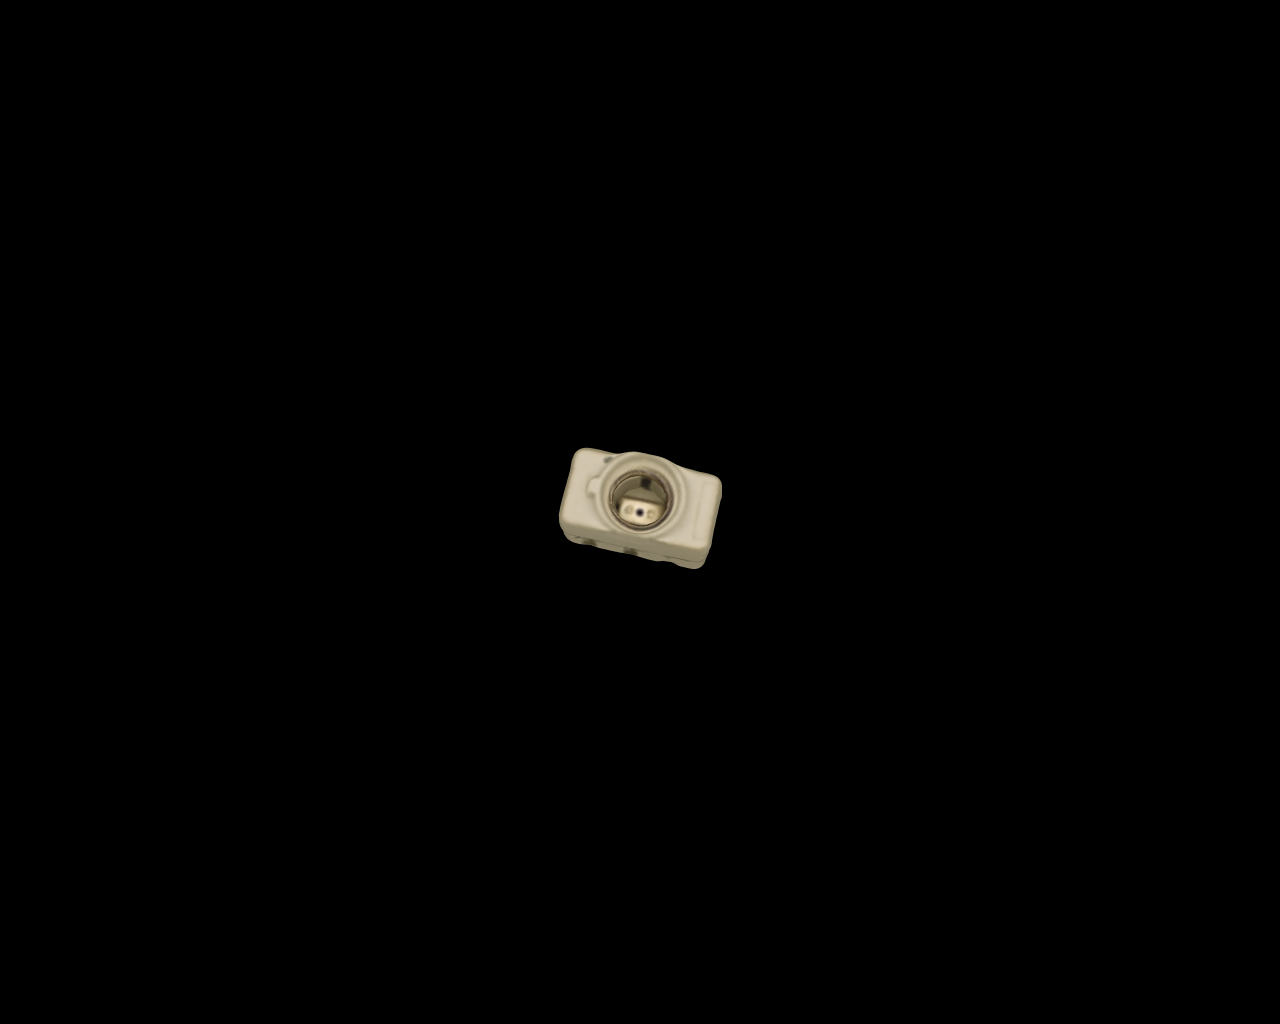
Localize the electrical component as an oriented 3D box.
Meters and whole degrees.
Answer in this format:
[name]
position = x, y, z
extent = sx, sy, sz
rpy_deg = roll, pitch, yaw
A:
[electrical component]
position = 0.001, -0.003, 0.650
extent = 0.089, 0.050, 0.055
rpy_deg = 13, -15, 4
